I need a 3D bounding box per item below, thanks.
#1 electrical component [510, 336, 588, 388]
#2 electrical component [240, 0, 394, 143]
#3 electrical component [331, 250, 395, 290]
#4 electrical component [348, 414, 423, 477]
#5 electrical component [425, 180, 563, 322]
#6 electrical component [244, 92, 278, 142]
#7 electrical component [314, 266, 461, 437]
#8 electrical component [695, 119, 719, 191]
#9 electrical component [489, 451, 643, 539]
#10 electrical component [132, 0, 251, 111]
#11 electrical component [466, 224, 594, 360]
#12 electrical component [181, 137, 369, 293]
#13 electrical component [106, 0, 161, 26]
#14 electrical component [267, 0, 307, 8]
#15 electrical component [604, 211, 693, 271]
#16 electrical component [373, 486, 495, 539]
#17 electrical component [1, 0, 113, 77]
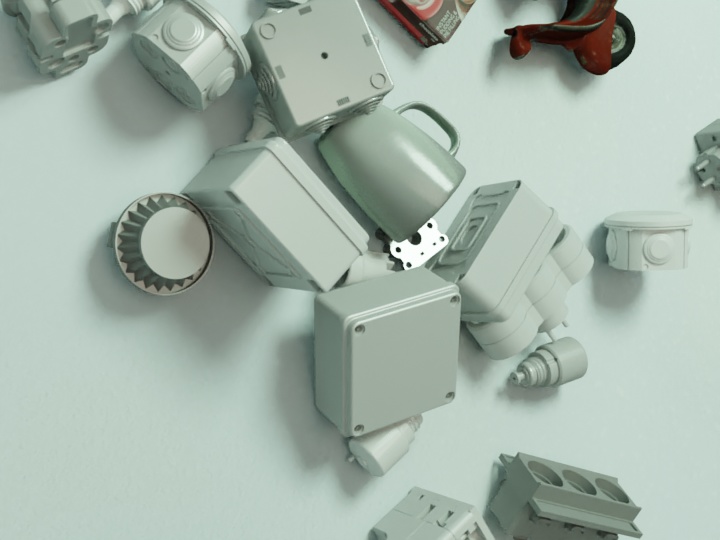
[{"bbox_3d":[0.170,0.087,0.974,0.078,0.040,0.040,-15,98,-29],"label":"electrical component"},{"bbox_3d":[-0.032,-0.154,0.805,0.100,0.048,0.099,-24,92,-16],"label":"electrical component"},{"bbox_3d":[0.000,0.000,0.875,0.046,0.040,0.040,7,87,-35],"label":"electrical component"},{"bbox_3d":[0.026,0.136,0.890,0.078,0.040,0.040,-41,109,-24],"label":"electrical component"},{"bbox_3d":[0.111,-0.014,0.917,0.057,0.078,0.113,40,71,-21],"label":"electrical component"},{"bbox_3d":[-0.069,-0.122,0.837,0.035,0.035,0.061,39,74,-24],"label":"electrical component"},{"bbox_3d":[0.022,0.064,0.860,0.109,0.056,0.108,-15,120,-29],"label":"electrical component"},{"bbox_3d":[0.365,-0.109,1.081,0.077,0.047,0.065,-32,107,-26],"label":"electrical component"},{"bbox_3d":[0.182,0.212,0.964,0.121,0.078,0.063,19,110,-29],"label":"electrical component"},{"bbox_3d":[-0.122,-0.159,0.780,0.051,0.080,0.080,-48,112,-15],"label":"electrical component"},{"bbox_3d":[0.161,0.031,0.961,0.138,0.052,0.073,-47,112,-21],"label":"electrical component"},{"bbox_3d":[-0.064,-0.039,0.798,0.056,0.109,0.108,-49,113,-18],"label":"electrical component"},{"bbox_3d":[-0.164,-0.201,0.781,0.035,0.035,0.061,47,71,-22],"label":"electrical component"},{"bbox_3d":[-0.042,-0.233,0.846,0.066,0.048,0.055,8,94,-30],"label":"electrical component"},{"bbox_3d":[0.271,-0.028,1.010,0.080,0.080,0.051,-5,98,-30],"label":"electrical component"},{"bbox_3d":[0.083,0.264,0.896,0.062,0.089,0.150,-38,108,-24],"label":"electrical component"},{"bbox_3d":[-0.209,-0.176,0.736,0.058,0.078,0.057,-31,86,-26],"label":"electrical component"}]
